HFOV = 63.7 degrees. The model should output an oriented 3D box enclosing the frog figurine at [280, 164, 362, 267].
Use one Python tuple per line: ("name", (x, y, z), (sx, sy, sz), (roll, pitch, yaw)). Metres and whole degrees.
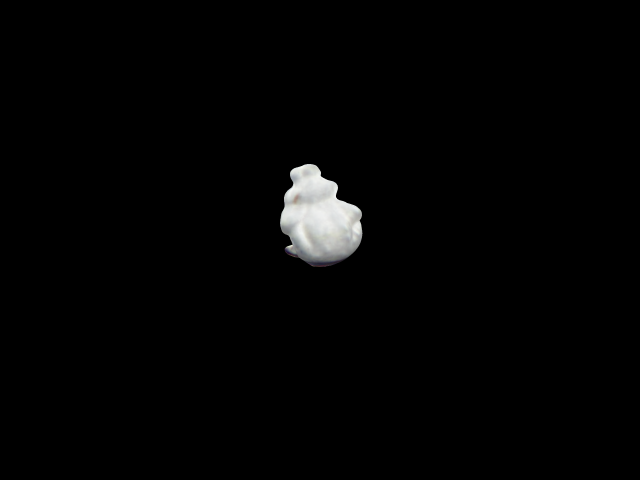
("frog figurine", (0.003, -0.043, 0.850), (0.137, 0.156, 0.125), (-2, 25, -3))
